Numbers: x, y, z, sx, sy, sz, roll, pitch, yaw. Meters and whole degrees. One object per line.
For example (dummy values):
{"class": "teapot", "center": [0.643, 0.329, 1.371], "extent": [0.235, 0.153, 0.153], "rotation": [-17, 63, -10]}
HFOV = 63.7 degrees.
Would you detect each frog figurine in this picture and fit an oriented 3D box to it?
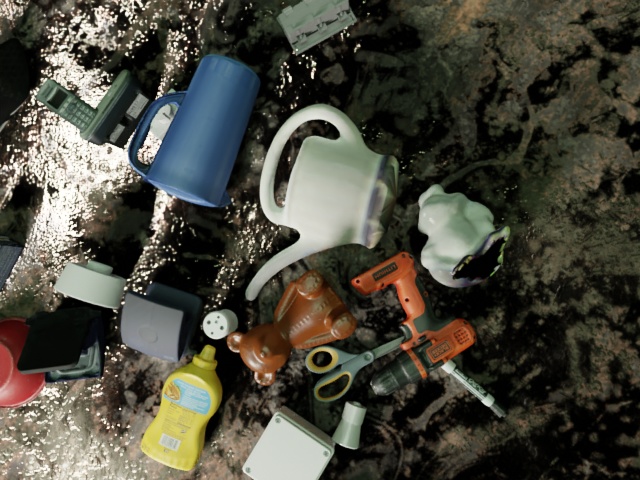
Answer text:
{"class": "frog figurine", "center": [0.211, -0.007, 0.825], "extent": [0.121, 0.137, 0.162], "rotation": [32, 11, -44]}

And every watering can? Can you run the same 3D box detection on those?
{"class": "watering can", "center": [0.003, -0.043, 0.846], "extent": [0.225, 0.345, 0.104], "rotation": [15, 8, 9]}
